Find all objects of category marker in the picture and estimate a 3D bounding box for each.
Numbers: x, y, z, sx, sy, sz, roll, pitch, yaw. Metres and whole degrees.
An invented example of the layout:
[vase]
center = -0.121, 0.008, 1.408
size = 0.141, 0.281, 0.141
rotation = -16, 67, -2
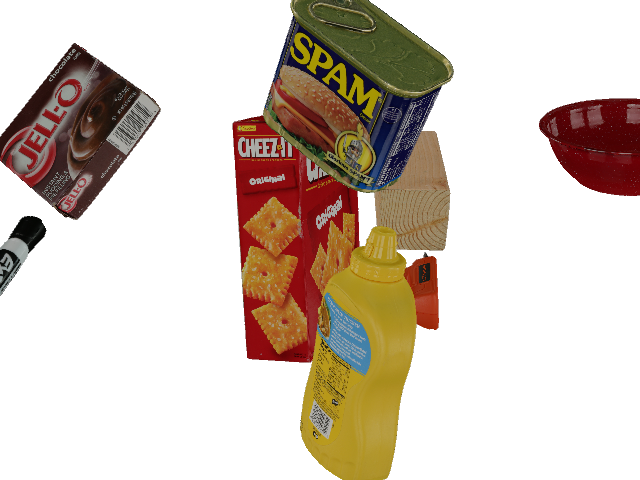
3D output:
[marker]
center = -0.201, 0.023, 0.659
size = 0.020, 0.020, 0.121
rotation = 0, 36, 16

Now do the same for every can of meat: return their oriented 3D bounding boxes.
[can of meat]
center = 0.018, -0.090, 0.644
size = 0.102, 0.084, 0.057
rotation = 41, 45, 20

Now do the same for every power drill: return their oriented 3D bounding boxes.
[power drill]
center = 0.043, 0.068, 1.238
size = 0.188, 0.057, 0.184
rotation = 0, 27, 6

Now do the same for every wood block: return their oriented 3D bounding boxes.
[wood block]
center = 0.123, -0.073, 1.476
size = 0.091, 0.090, 0.206
rotation = 1, 28, 0

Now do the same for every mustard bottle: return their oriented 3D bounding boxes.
[mustard bottle]
center = 0.031, 0.080, 0.809
size = 0.058, 0.192, 0.096
rotation = -2, 24, -27

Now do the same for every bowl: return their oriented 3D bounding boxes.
[bowl]
center = 0.282, -0.083, 0.979
size = 0.162, 0.055, 0.162
rotation = -3, 24, 1

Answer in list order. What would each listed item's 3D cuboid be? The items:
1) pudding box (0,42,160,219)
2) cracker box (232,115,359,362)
[pudding box]
center = -0.192, -0.086, 0.834
size = 0.090, 0.113, 0.039
rotation = 36, -5, 29
[cracker box]
center = -0.015, -0.012, 0.995
size = 0.072, 0.214, 0.164
rotation = 2, 12, 19
